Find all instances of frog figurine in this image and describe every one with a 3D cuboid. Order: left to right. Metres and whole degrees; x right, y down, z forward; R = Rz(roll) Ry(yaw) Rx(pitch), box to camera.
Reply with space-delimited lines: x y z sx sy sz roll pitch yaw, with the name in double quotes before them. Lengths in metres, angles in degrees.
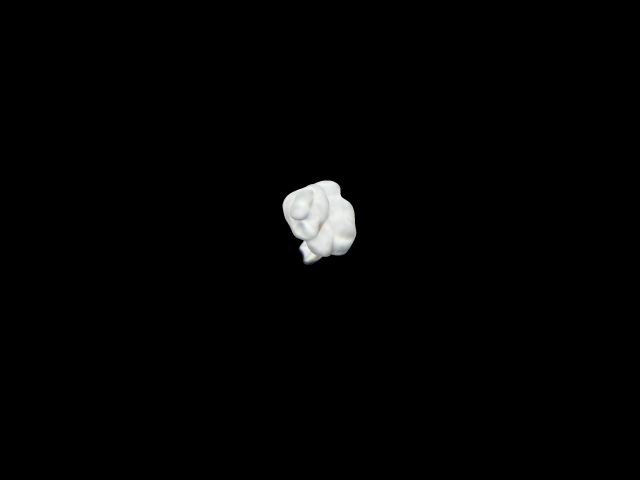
"frog figurine" 0.003 -0.043 0.850 0.123 0.140 0.156 11 -28 6
